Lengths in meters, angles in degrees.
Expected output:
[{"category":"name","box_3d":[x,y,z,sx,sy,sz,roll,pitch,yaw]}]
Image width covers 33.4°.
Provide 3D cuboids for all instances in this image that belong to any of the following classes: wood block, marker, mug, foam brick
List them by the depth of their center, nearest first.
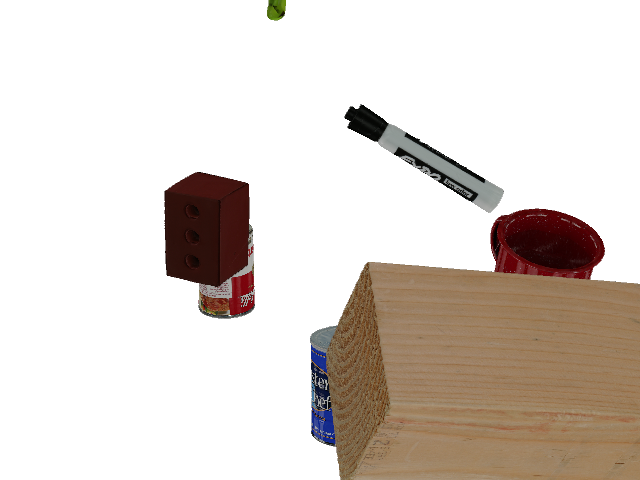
[{"category":"wood block","box_3d":[0.116,0.080,0.581,0.206,0.091,0.090,5,-41,-15]},{"category":"marker","box_3d":[0.070,-0.057,0.732,0.121,0.020,0.020,31,-3,-4]},{"category":"foam brick","box_3d":[-0.094,-0.010,0.886,0.053,0.078,0.051,11,23,24]},{"category":"mug","box_3d":[0.190,0.024,0.954,0.093,0.081,0.117,-16,42,-27]}]

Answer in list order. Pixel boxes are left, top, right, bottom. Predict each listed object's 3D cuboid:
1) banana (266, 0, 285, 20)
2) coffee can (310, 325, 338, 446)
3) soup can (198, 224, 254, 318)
[{"category":"banana","box_3d":[-0.090,-0.190,0.678,0.198,0.069,0.037,19,-34,30]},{"category":"coffee can","box_3d":[0.037,0.199,1.468,0.103,0.140,0.103,0,15,0]},{"category":"soup can","box_3d":[-0.113,0.032,1.266,0.068,0.102,0.068,0,21,0]}]
